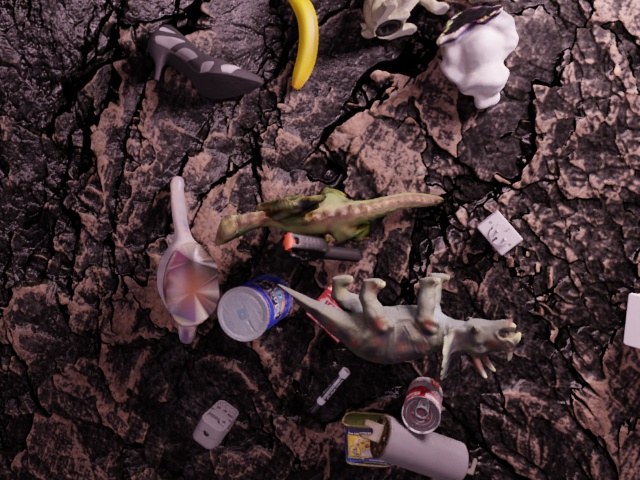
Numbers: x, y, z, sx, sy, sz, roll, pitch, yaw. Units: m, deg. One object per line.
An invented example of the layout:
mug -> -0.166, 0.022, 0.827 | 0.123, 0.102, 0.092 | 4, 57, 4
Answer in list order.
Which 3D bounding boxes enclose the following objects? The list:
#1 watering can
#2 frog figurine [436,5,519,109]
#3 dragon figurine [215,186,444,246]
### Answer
watering can -> -0.270, 0.037, 1.021 | 0.104, 0.224, 0.348 | -3, 90, -22
frog figurine -> 0.283, -0.318, 0.900 | 0.137, 0.125, 0.157 | -32, 122, 8
dragon figurine -> 0.003, -0.046, 0.914 | 0.409, 0.243, 0.122 | -12, 88, 18
